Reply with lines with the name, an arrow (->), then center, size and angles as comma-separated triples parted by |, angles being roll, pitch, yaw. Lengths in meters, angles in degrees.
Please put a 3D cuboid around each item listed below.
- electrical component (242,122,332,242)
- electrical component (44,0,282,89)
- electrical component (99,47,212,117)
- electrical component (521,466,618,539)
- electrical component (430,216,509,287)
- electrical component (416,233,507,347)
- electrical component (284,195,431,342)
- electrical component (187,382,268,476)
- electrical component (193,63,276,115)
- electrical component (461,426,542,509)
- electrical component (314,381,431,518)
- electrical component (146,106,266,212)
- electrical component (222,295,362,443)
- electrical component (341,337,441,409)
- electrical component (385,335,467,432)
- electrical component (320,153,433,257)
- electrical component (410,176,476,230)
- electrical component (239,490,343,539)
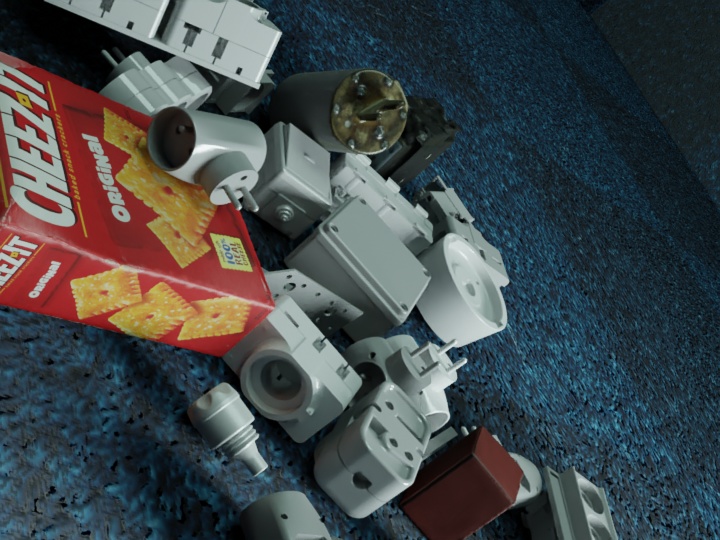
electrical component -> -0.063, -0.078, 0.955 | 0.062, 0.061, 0.096 | 35, 28, -30
electrical component -> -0.167, -0.228, 0.904 | 0.186, 0.060, 0.105 | 19, 18, -27
electrical component -> -0.179, -0.151, 0.871 | 0.073, 0.052, 0.138 | 49, 24, -3
electrical component -> 0.183, 0.239, 0.920 | 0.079, 0.063, 0.121 | 37, 27, -26
electrical component -> 0.112, -0.013, 1.174 | 0.089, 0.050, 0.055 | 33, 30, -33
electrical component -> 0.090, 0.025, 1.065 | 0.108, 0.060, 0.108 | 43, 29, -31
electrical component -> 0.000, 0.000, 0.956 | 0.108, 0.056, 0.108 | 48, 24, -4
electrical component -> -0.082, 0.105, 0.693 | 0.061, 0.035, 0.035 | 54, 24, 2
electrical component -> -0.123, -0.186, 1.030 | 0.063, 0.042, 0.081 | 52, 24, 8
electrical component -> 0.111, 0.168, 0.921 | 0.077, 0.043, 0.079 | 10, 46, -55
electrical component -> 0.007, 0.131, 0.777 | 0.053, 0.059, 0.095 | 47, 24, -6
electrical component -> -0.095, -0.072, 0.732 | 0.077, 0.043, 0.079 | 0, 53, -59
electrical component -> -0.050, 0.072, 0.774 | 0.089, 0.050, 0.055 | 49, 24, -2
electrical component -> 0.029, 0.087, 0.854 | 0.044, 0.079, 0.077 | 23, 35, -52
electrical component -> 0.054, 0.087, 0.895 | 0.043, 0.079, 0.077 | 25, 34, -53
electrical component -> 0.010, -0.056, 1.046 | 0.121, 0.063, 0.078 | 41, 25, -19
electrical component -> 0.089, -0.062, 1.218 | 0.064, 0.042, 0.081 | -7, 59, -58
electrical component -> -0.030, 0.181, 0.660 | 0.079, 0.043, 0.077 | 21, 37, -47
